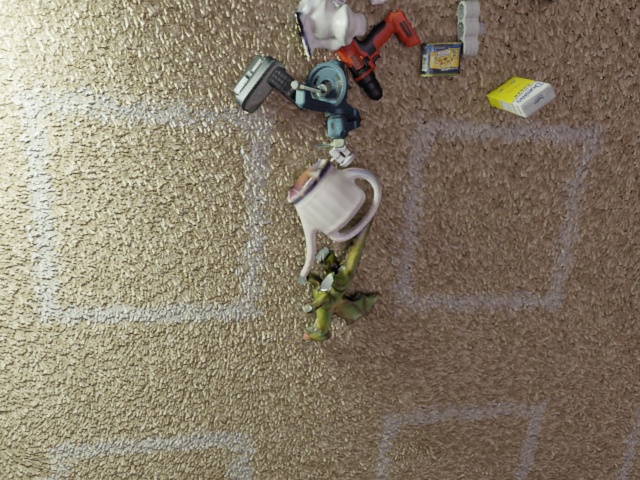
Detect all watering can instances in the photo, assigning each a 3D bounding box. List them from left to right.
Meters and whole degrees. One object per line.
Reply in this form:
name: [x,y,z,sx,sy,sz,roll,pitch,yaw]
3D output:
watering can: [0.004,-0.069,1.380,0.223,0.345,0.105,41,12,-14]

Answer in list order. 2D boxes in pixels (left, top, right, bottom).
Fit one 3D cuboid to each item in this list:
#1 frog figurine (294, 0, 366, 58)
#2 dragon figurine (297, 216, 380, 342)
frog figurine: [0.025,-0.518,1.222,0.159,0.135,0.125,-18,26,1]
dragon figurine: [0.079,0.138,1.493,0.239,0.409,0.124,38,6,-38]
